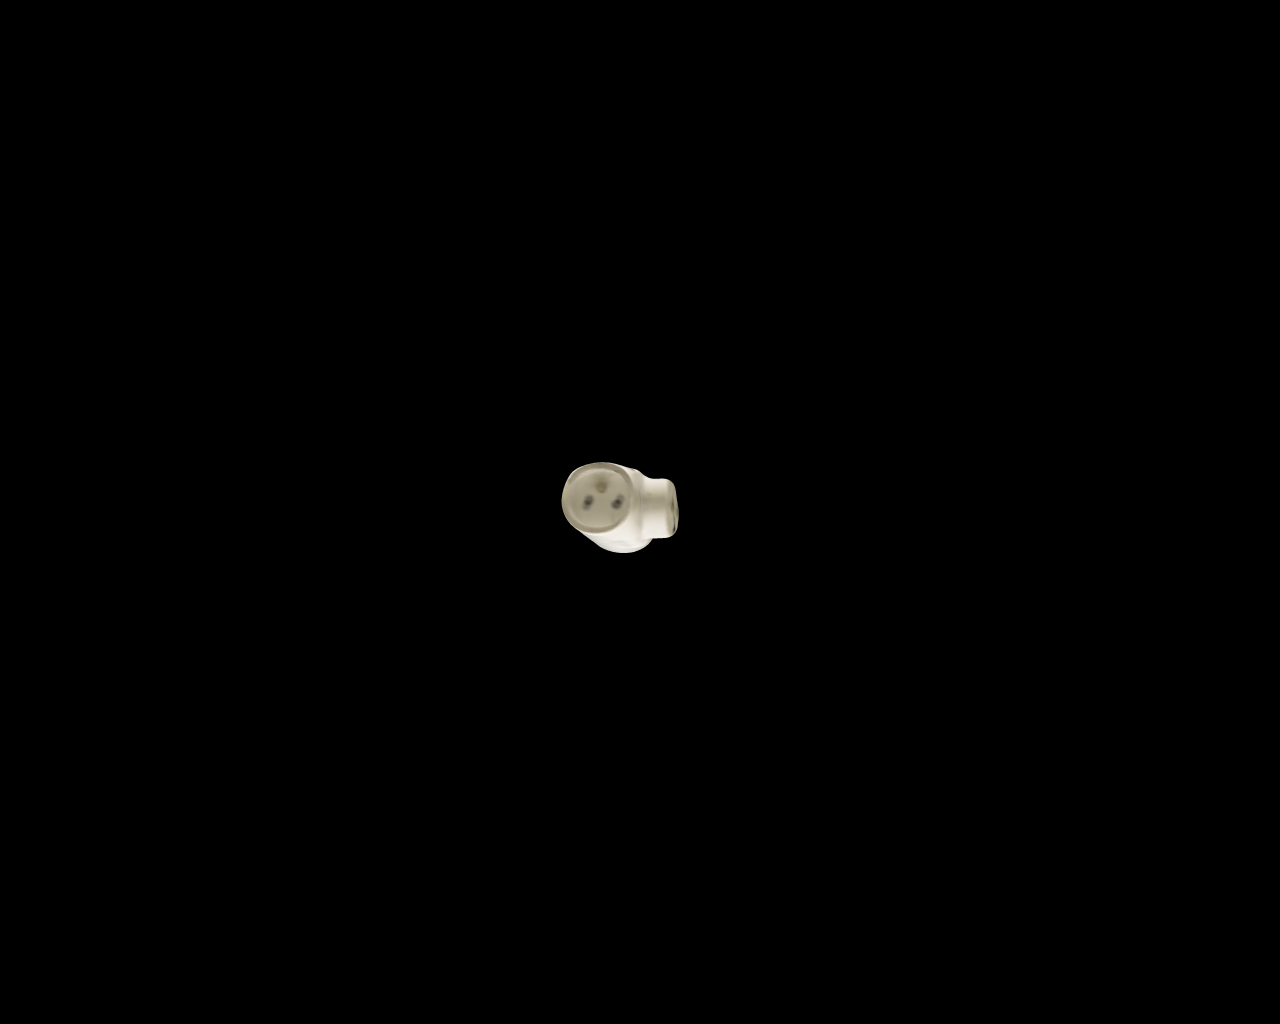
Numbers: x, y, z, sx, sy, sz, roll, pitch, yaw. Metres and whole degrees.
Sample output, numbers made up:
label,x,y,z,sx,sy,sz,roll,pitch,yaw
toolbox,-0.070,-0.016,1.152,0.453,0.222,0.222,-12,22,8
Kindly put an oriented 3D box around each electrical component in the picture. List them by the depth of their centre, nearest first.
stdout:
label,x,y,z,sx,sy,sz,roll,pitch,yaw
electrical component,0.001,-0.003,0.650,0.079,0.043,0.077,-2,-12,11
